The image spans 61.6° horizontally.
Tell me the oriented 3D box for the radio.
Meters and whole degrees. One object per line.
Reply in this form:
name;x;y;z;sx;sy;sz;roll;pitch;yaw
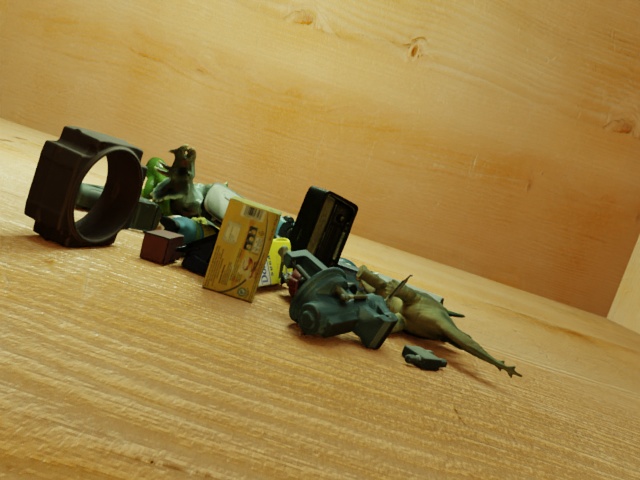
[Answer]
radio;-0.003;-0.004;1.302;0.131;0.229;0.073;20;4;-44

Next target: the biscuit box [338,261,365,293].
biscuit box;0.125;0.115;1.396;0.203;0.059;0.063;20;8;10

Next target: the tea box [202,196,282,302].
tea box;-0.140;0.015;0.973;0.098;0.169;0.068;20;7;-5

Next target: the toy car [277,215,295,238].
toy car;-0.093;-0.004;1.642;0.161;0.109;0.103;25;-15;-25

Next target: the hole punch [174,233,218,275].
hole punch;-0.208;0.035;1.074;0.116;0.092;0.142;-15;2;15

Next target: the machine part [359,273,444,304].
machine part;0.206;0.143;1.296;0.243;0.079;0.079;22;7;21

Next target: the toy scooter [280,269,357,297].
toy scooter;-0.020;0.089;1.125;0.135;0.075;0.183;17;4;38

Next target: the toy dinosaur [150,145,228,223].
toy dinosaur;-0.347;-0.093;1.477;0.192;0.131;0.404;8;-25;-2

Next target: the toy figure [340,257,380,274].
toy figure;0.099;0.093;1.539;0.154;0.057;0.064;22;10;-9

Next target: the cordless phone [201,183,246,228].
cordless phone;-0.180;-0.053;1.148;0.146;0.088;0.184;36;-4;-19

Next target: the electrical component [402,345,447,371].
electrical component;0.173;0.202;0.928;0.094;0.021;0.063;13;7;-35

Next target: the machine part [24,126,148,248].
machine part;-0.411;-0.091;0.967;0.087;0.201;0.201;22;6;15

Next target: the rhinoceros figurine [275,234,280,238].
rhinoceros figurine;-0.095;0.028;1.458;0.112;0.073;0.190;19;6;19

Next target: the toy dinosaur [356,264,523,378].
toy dinosaur;0.204;0.152;1.105;0.198;0.105;0.472;19;9;-27

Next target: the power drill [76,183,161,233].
power drill;-0.466;-0.081;1.310;0.232;0.086;0.208;14;12;-44

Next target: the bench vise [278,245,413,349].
bench vise;0.019;0.087;0.945;0.223;0.128;0.241;-13;45;-41

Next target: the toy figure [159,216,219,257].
toy figure;-0.278;-0.004;1.174;0.089;0.082;0.180;41;6;21

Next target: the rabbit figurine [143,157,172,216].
rabbit figurine;-0.460;-0.152;1.556;0.121;0.170;0.159;-23;18;8
